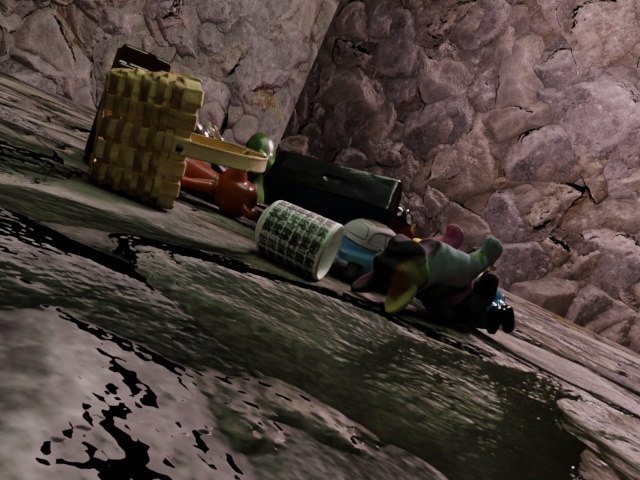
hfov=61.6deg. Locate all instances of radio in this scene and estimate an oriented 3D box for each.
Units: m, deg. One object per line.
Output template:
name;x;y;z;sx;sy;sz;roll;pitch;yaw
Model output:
radio;0.023;-0.065;0.946;0.230;0.073;0.131;18;-33;15

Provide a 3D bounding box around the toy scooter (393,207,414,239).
toy scooter;0.106;-0.052;1.039;0.184;0.075;0.135;21;-34;1

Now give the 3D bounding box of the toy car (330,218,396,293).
toy car;0.071;0.017;0.862;0.161;0.103;0.109;22;5;-40

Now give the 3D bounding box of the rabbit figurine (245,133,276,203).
rabbit figurine;-0.151;-0.151;1.156;0.121;0.170;0.159;20;6;-28

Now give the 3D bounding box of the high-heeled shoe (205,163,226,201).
high-heeled shoe;-0.279;-0.131;1.064;0.249;0.086;0.145;7;-35;17

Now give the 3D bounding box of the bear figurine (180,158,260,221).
bear figurine;-0.187;-0.117;0.939;0.196;0.131;0.120;17;20;-11

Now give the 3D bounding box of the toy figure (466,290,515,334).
toy figure;0.260;0.099;0.933;0.082;0.089;0.180;29;0;-30

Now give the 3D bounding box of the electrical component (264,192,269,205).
electrical component;-0.090;-0.071;1.247;0.115;0.058;0.134;19;7;-24

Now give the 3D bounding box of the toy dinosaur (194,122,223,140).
toy dinosaur;-0.282;-0.201;1.229;0.192;0.131;0.405;40;4;-19

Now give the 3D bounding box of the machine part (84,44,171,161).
machine part;-0.328;-0.220;0.908;0.087;0.201;0.202;18;8;-26

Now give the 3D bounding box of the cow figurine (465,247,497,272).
cow figurine;0.284;0.072;1.093;0.085;0.127;0.195;19;4;-16

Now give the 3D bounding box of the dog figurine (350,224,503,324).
dog figurine;0.153;0.067;0.789;0.219;0.191;0.109;-21;34;-29
